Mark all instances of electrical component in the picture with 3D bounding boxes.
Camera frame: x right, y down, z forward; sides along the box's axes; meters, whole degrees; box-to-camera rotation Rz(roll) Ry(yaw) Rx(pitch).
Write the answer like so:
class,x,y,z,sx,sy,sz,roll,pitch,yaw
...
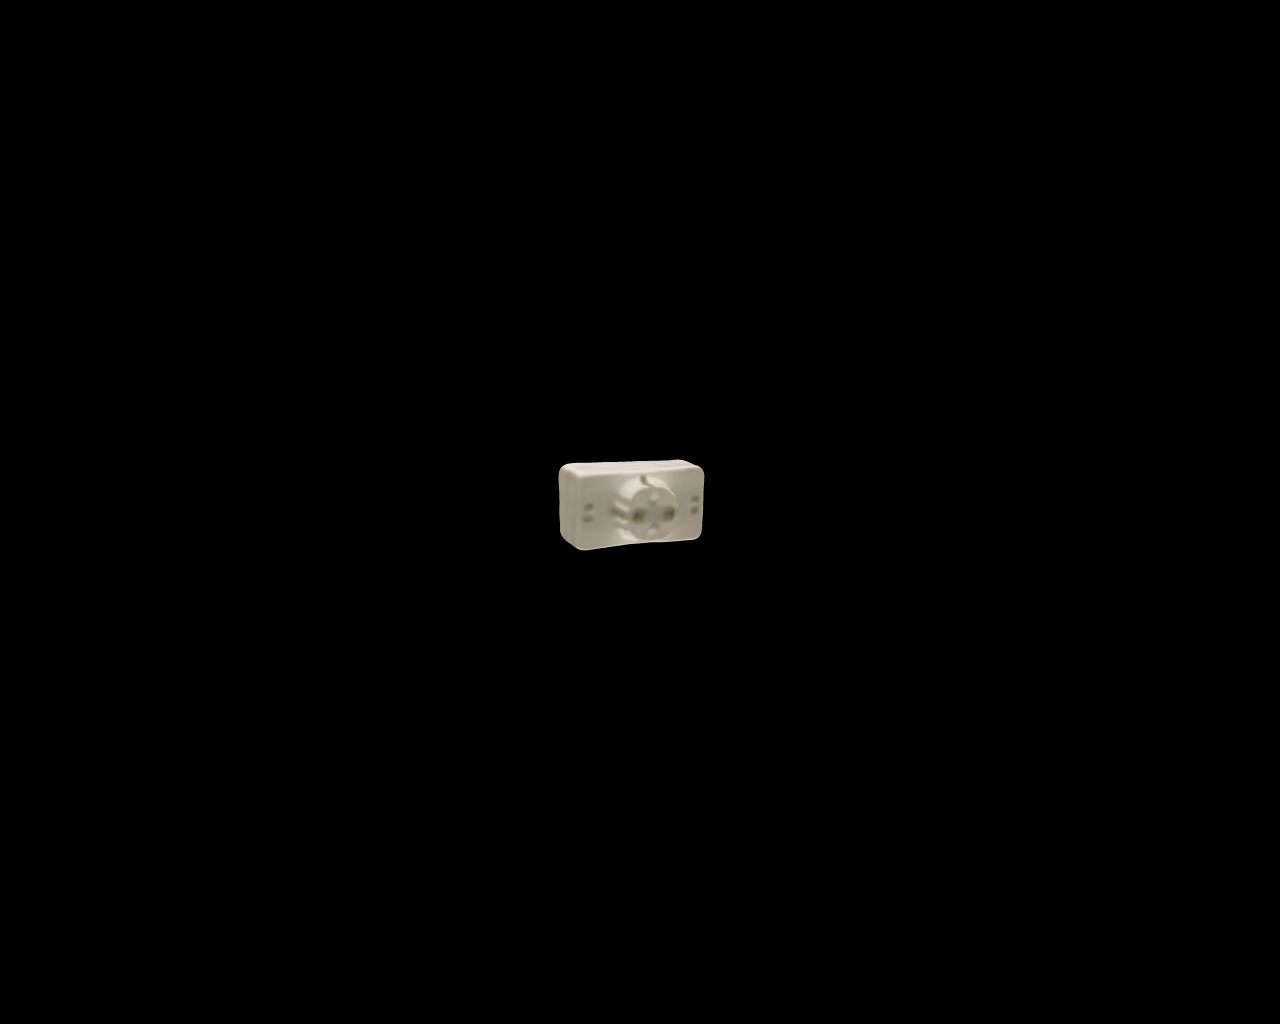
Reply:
class,x,y,z,sx,sy,sz,roll,pitch,yaw
electrical component,0.001,-0.003,0.650,0.083,0.047,0.076,-4,12,-20
